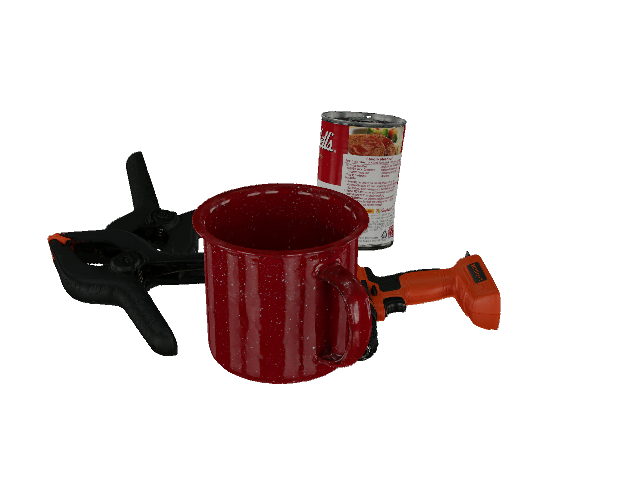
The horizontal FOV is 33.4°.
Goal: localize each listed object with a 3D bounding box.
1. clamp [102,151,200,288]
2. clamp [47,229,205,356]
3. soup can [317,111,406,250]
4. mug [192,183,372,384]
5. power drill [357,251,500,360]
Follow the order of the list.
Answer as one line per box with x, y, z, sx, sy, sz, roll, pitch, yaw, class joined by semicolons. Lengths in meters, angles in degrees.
-0.163;-0.017;1.058;0.165;0.036;0.209;20;40;17;clamp
-0.141;0.025;0.860;0.172;0.039;0.120;26;39;29;clamp
0.031;-0.049;0.860;0.068;0.102;0.068;4;14;-1;soup can
-0.013;0.027;0.568;0.093;0.081;0.117;-19;31;-36;mug
0.100;0.070;1.187;0.187;0.057;0.184;-3;28;-5;power drill
